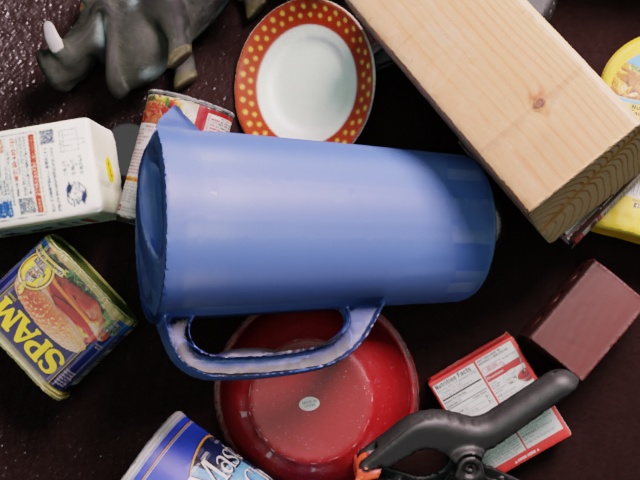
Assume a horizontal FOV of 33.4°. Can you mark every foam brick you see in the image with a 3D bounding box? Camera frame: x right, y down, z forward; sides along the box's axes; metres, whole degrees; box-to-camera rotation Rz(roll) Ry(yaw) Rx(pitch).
[{"bbox_3d":[0.195,0.059,0.793,0.051,0.053,0.078,40,90,5],"label":"foam brick"}]

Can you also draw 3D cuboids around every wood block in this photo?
[{"bbox_3d":[0.119,-0.110,0.724,0.091,0.090,0.206,-40,67,9],"label":"wood block"}]

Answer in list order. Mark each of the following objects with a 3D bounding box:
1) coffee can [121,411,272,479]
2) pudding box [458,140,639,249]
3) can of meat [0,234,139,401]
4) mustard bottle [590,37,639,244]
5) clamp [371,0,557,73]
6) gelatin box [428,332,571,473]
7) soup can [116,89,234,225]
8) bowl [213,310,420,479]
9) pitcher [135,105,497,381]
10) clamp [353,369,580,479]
[{"bbox_3d":[-0.077,0.207,0.781,0.140,0.103,0.103,35,90,5],"label":"coffee can"},{"bbox_3d":[0.170,-0.065,0.766,0.090,0.039,0.113,-47,68,8],"label":"pudding box"},{"bbox_3d":[-0.202,0.058,0.822,0.084,0.057,0.102,-44,85,-2],"label":"can of meat"},{"bbox_3d":[0.252,-0.094,0.793,0.096,0.058,0.191,16,89,10],"label":"mustard bottle"},{"bbox_3d":[0.126,-0.157,0.817,0.164,0.036,0.210,36,94,4],"label":"clamp"},{"bbox_3d":[0.134,0.126,0.806,0.073,0.030,0.089,-31,86,3],"label":"gelatin box"},{"bbox_3d":[-0.111,-0.056,0.814,0.068,0.068,0.102,15,89,5],"label":"soup can"},{"bbox_3d":[-0.005,0.118,0.804,0.162,0.055,0.162,0,87,5],"label":"bowl"},{"bbox_3d":[-0.005,0.001,0.744,0.242,0.145,0.149,1,120,-17],"label":"pitcher"},{"bbox_3d":[0.111,0.148,0.766,0.171,0.039,0.120,3,96,-6],"label":"clamp"}]
